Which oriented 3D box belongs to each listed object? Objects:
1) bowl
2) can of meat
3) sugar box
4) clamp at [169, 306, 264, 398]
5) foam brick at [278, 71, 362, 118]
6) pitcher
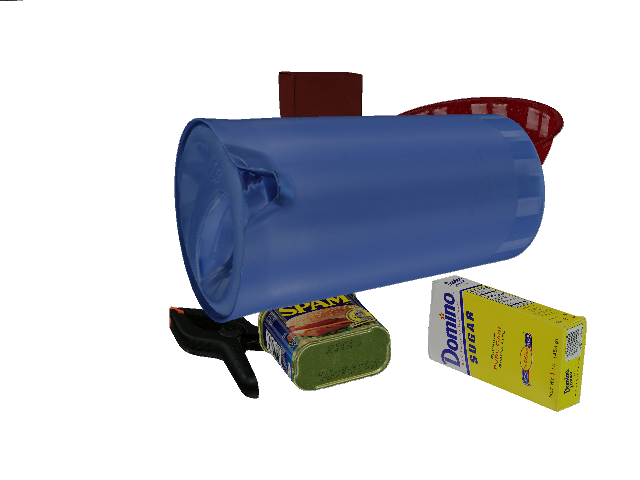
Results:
[{"bbox_3d":[0.128,-0.073,0.918,0.162,0.055,0.162,-8,24,3],"label":"bowl"},{"bbox_3d":[0.004,0.090,0.985,0.102,0.057,0.084,-12,27,-20],"label":"can of meat"},{"bbox_3d":[0.189,0.103,1.108,0.048,0.093,0.177,-12,20,-42],"label":"sugar box"},{"bbox_3d":[-0.105,0.123,1.260,0.210,0.036,0.164,14,23,26],"label":"clamp"},{"bbox_3d":[0.000,-0.151,1.123,0.078,0.051,0.053,-3,12,-19],"label":"foam brick"},{"bbox_3d":[0.024,-0.024,0.746,0.242,0.145,0.149,-7,34,-24],"label":"pitcher"}]
